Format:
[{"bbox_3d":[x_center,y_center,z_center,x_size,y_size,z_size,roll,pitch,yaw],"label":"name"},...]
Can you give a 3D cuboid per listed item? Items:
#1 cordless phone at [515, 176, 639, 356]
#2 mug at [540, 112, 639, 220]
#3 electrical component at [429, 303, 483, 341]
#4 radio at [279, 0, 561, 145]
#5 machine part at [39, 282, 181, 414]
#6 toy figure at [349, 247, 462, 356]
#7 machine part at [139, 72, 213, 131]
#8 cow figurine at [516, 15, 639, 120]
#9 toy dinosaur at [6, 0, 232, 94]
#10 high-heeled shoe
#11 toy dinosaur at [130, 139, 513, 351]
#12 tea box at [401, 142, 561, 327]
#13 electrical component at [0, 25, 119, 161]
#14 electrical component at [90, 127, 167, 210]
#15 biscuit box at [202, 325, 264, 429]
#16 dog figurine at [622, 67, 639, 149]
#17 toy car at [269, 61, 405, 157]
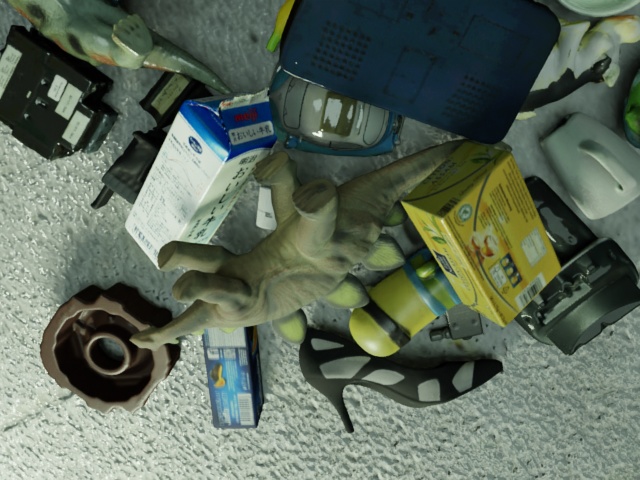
[{"bbox_3d":[0.269,0.028,0.638,0.146,0.089,0.184,-43,88,17],"label":"cordless phone"},{"bbox_3d":[0.293,-0.084,0.581,0.081,0.109,0.107,-44,87,20],"label":"mug"},{"bbox_3d":[0.182,0.097,0.685,0.094,0.021,0.063,-15,106,8],"label":"electrical component"},{"bbox_3d":[0.088,-0.185,0.490,0.229,0.073,0.131,15,123,-14],"label":"radio"},{"bbox_3d":[-0.277,0.143,0.717,0.179,0.056,0.179,2,108,5],"label":"machine part"},{"bbox_3d":[0.114,0.066,0.644,0.180,0.089,0.082,-34,104,12],"label":"toy figure"},{"bbox_3d":[-0.138,-0.140,0.628,0.139,0.039,0.084,38,98,-5],"label":"machine part"},{"bbox_3d":[0.252,-0.181,0.568,0.167,0.068,0.098,-8,112,10],"label":"cow figurine"},{"bbox_3d":[-0.268,-0.266,0.553,0.404,0.192,0.131,49,67,-24],"label":"toy dinosaur"},{"bbox_3d":[0.101,0.151,0.700,0.249,0.086,0.145,-17,74,-8],"label":"high-heeled shoe"},{"bbox_3d":[-0.001,-0.002,0.582,0.471,0.105,0.198,-33,140,6],"label":"toy dinosaur"},{"bbox_3d":[0.169,-0.003,0.551,0.098,0.068,0.169,-41,121,-9],"label":"tea box"},{"bbox_3d":[-0.309,-0.160,0.623,0.134,0.058,0.115,37,108,-8],"label":"electrical component"},{"bbox_3d":[-0.219,-0.074,0.635,0.048,0.075,0.119,37,103,-7],"label":"electrical component"},{"bbox_3d":[-0.114,0.146,0.702,0.059,0.063,0.202,-2,108,4],"label":"biscuit box"},{"bbox_3d":[0.376,-0.217,0.529,0.192,0.108,0.219,-21,101,7],"label":"dog figurine"},{"bbox_3d":[0.015,-0.138,0.583,0.162,0.103,0.109,15,109,1],"label":"toy car"}]
